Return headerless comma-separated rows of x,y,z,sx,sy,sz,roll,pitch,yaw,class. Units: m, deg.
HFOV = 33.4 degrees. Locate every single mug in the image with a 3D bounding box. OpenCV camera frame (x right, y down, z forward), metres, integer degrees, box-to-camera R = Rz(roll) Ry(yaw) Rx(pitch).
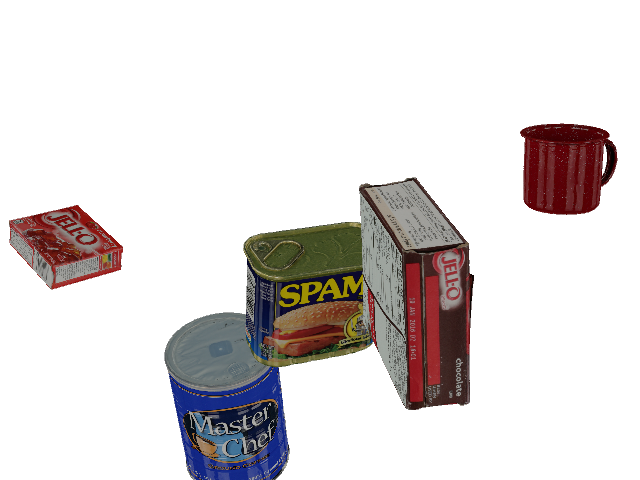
0.271,-0.078,1.153,0.117,0.081,0.093,-11,20,-26,mug

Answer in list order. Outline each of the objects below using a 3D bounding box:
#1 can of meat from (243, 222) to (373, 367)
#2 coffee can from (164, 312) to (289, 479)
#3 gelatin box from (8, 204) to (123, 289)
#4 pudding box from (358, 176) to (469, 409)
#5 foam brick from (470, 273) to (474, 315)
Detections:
-0.005,0.040,0.784,0.102,0.084,0.057,-8,35,-18,can of meat
-0.086,0.154,1.004,0.103,0.140,0.103,-3,35,2,coffee can
-0.239,0.004,0.998,0.073,0.030,0.089,-16,40,-37,gelatin box
0.050,0.025,0.577,0.039,0.090,0.113,-6,22,-9,pudding box
0.112,0.067,1.043,0.051,0.078,0.053,-10,19,-32,foam brick
